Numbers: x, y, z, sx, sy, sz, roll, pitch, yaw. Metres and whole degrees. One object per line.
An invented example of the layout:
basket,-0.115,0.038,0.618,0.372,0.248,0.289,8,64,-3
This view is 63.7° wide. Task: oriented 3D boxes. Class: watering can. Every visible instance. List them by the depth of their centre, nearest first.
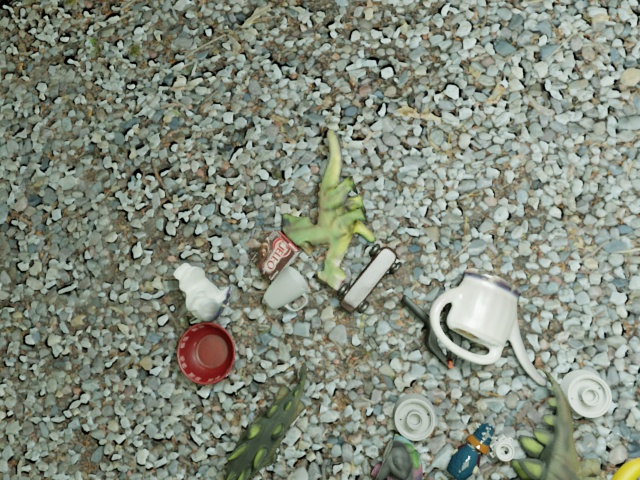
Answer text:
watering can,0.436,0.207,1.274,0.347,0.227,0.103,25,-13,-9

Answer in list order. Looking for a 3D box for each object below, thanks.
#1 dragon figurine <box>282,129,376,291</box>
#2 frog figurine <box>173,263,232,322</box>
dragon figurine,0.004,-0.069,1.379,0.242,0.414,0.121,-22,-12,12
frog figurine,-0.323,0.140,1.364,0.159,0.120,0.140,26,26,-8
